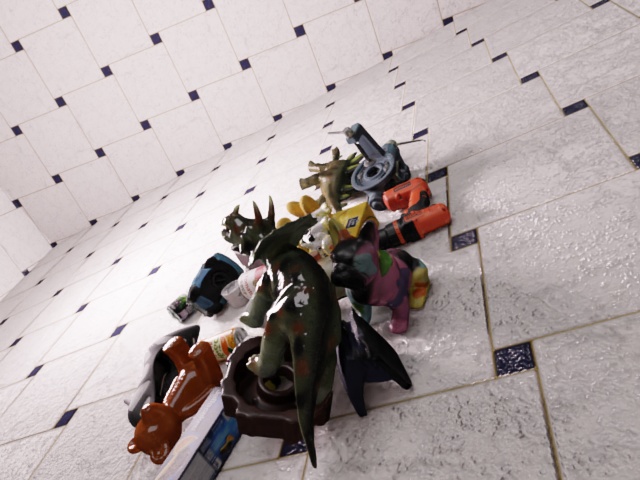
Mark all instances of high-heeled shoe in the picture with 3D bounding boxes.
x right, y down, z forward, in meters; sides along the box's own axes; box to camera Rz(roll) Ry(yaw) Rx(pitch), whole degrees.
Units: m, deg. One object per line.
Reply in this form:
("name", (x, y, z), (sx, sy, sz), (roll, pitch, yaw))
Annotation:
("high-heeled shoe", (-0.302, 0.269, 1.095), (0.145, 0.086, 0.249), (0, 43, 46))

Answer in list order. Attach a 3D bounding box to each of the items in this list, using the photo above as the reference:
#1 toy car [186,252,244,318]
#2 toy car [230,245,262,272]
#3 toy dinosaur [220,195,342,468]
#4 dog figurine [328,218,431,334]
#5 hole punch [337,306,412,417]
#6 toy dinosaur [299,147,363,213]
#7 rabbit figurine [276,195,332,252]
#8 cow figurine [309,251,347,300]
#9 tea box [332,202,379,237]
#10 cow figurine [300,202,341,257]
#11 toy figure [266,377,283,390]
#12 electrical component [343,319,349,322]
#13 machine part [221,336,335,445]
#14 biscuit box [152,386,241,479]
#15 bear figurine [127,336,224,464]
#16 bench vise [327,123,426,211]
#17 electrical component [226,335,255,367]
("toy car", (-0.267, 0.120, 1.333), (0.103, 0.109, 0.161), (-39, 19, 57))
("toy car", (-0.156, 0.046, 1.337), (0.053, 0.089, 0.202), (-42, 23, -22))
("toy dinosaur", (-0.032, 0.091, 0.765), (0.131, 0.192, 0.405), (1, 34, -28))
("dog figurine", (0.091, 0.038, 0.864), (0.109, 0.219, 0.191), (8, 45, 37))
("hole punch", (0.057, 0.177, 0.783), (0.092, 0.115, 0.142), (-37, 22, 10))
("toy dinosaur", (0.048, -0.158, 1.470), (0.199, 0.105, 0.472), (-21, 30, 18))
("rabbit figurine", (-0.026, -0.022, 1.263), (0.173, 0.162, 0.122), (-27, 3, -36))
("cow figurine", (0.016, 0.085, 1.015), (0.195, 0.127, 0.085), (-16, 27, 13))
("tea box", (0.064, -0.004, 1.184), (0.098, 0.068, 0.170), (-21, 25, 26))
("cow figurine", (-0.003, -0.004, 1.097), (0.098, 0.068, 0.167), (-34, 22, 15))
("toy figure", (-0.073, 0.197, 0.943), (0.082, 0.089, 0.180), (-14, 20, 46))
("electrical component", (0.038, 0.168, 0.931), (0.094, 0.021, 0.063), (-33, 23, -4))
("machine part", (-0.062, 0.218, 0.808), (0.179, 0.056, 0.179), (3, 35, -2))
("biscuit box", (-0.183, 0.326, 0.847), (0.063, 0.059, 0.203), (-13, 29, 38))
("bear figurine", (-0.267, 0.284, 0.958), (0.120, 0.131, 0.196), (1, 33, 42))
("bench vise", (0.134, -0.198, 1.289), (0.129, 0.240, 0.223), (-2, 53, 44))
("electrical component", (-0.111, 0.208, 1.010), (0.075, 0.047, 0.119), (-3, 38, 48))
